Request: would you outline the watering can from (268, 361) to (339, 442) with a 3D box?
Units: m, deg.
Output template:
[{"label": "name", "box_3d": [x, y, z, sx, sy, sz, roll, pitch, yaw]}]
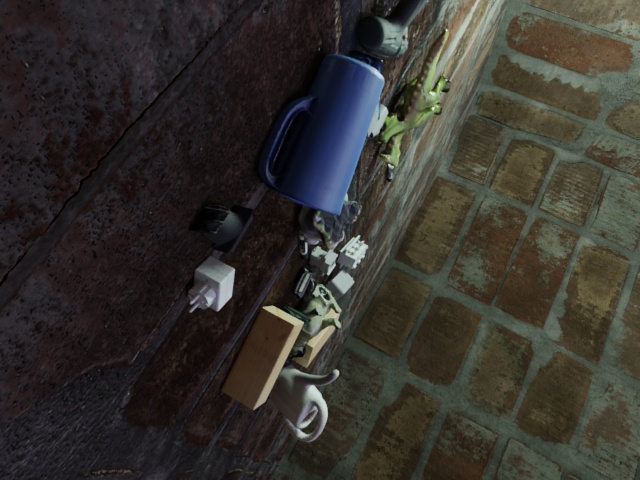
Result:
[{"label": "watering can", "box_3d": [-0.055, 0.443, 1.516, 0.227, 0.105, 0.340, 38, 126, 29]}]

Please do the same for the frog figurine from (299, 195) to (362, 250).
[{"label": "frog figurine", "box_3d": [0.003, -0.057, 1.126, 0.160, 0.122, 0.137, -151, 75, -68]}]

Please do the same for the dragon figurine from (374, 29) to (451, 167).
[{"label": "dragon figurine", "box_3d": [0.236, -0.355, 1.407, 0.123, 0.401, 0.246, 33, 63, 18]}]
